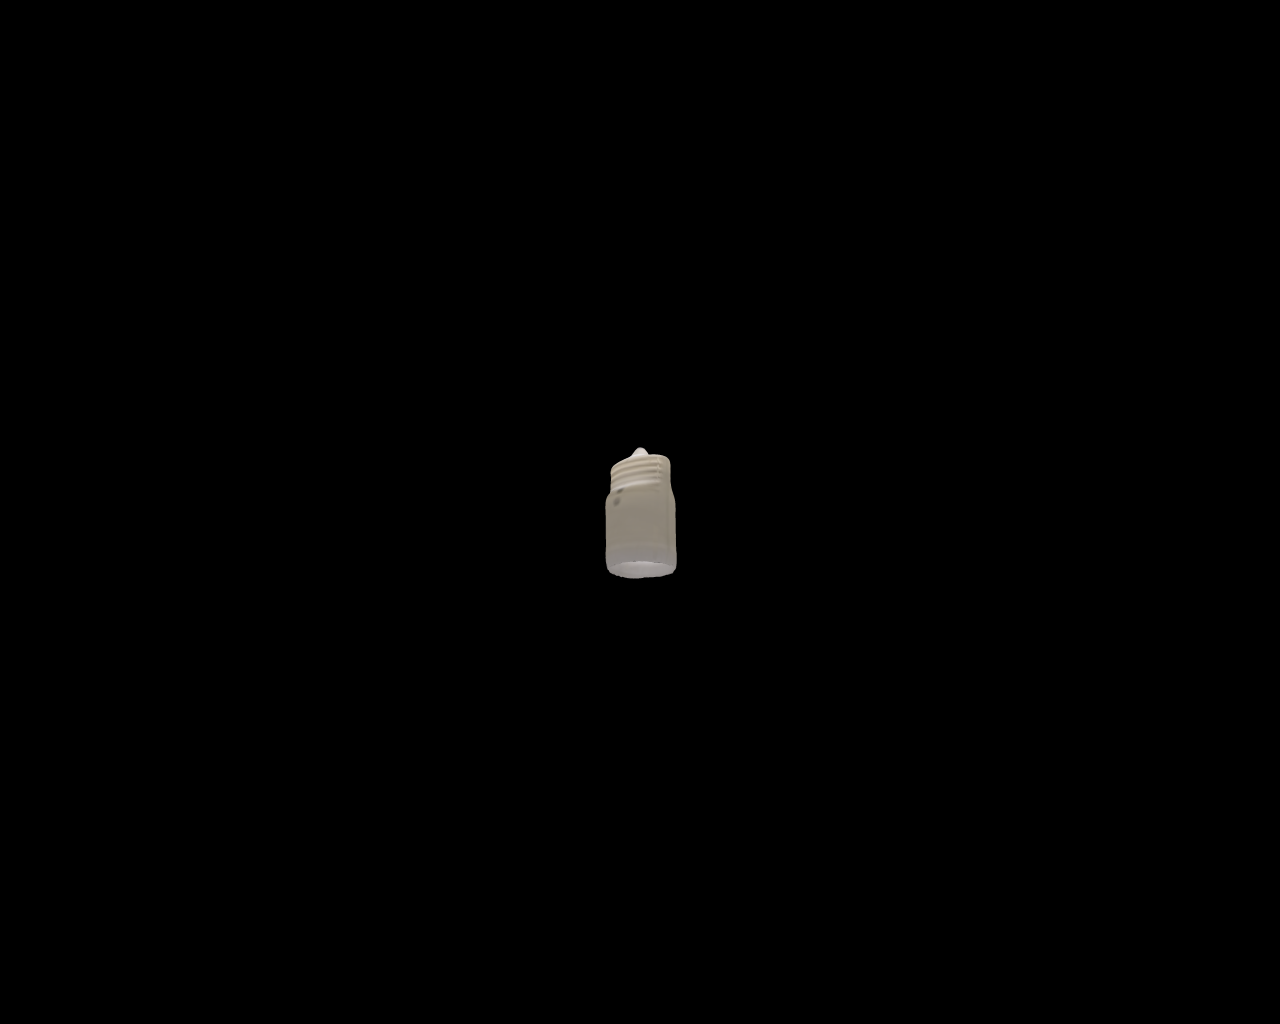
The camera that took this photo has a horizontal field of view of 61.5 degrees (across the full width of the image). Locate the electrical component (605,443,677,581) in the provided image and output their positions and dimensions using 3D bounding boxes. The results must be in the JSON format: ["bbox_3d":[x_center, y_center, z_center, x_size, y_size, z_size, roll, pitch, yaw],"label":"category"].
[{"bbox_3d":[0.001,-0.003,0.650,0.043,0.081,0.043,0,-17,0],"label":"electrical component"}]
